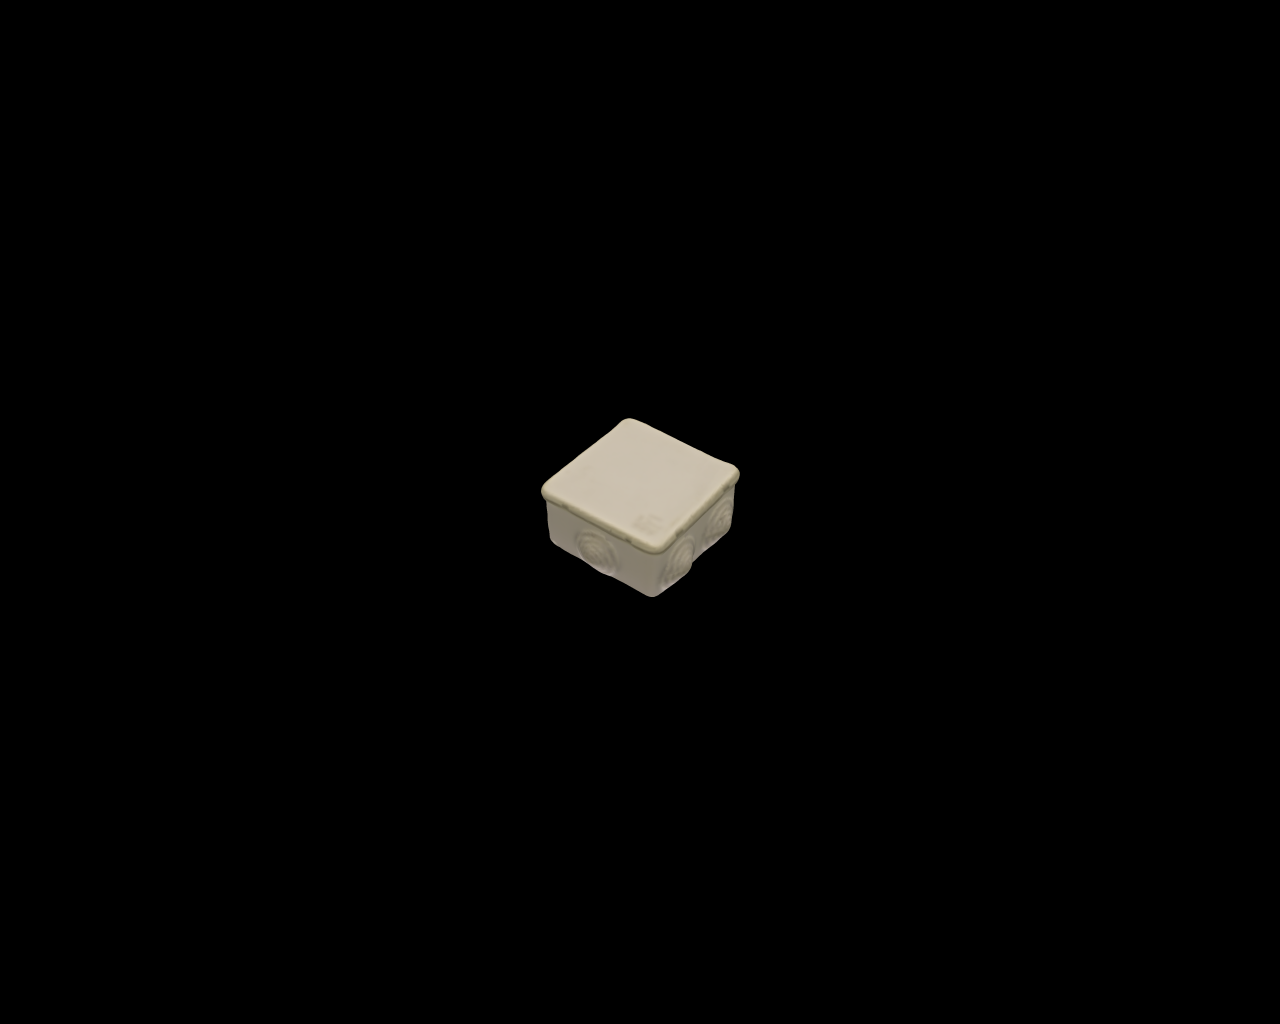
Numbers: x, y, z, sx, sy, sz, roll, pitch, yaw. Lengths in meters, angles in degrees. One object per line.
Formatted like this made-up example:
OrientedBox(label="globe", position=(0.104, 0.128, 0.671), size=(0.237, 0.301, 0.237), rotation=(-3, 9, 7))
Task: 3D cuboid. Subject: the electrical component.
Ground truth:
OrientedBox(label="electrical component", position=(0.001, -0.003, 0.650), size=(0.100, 0.048, 0.100), rotation=(27, 50, 26))
